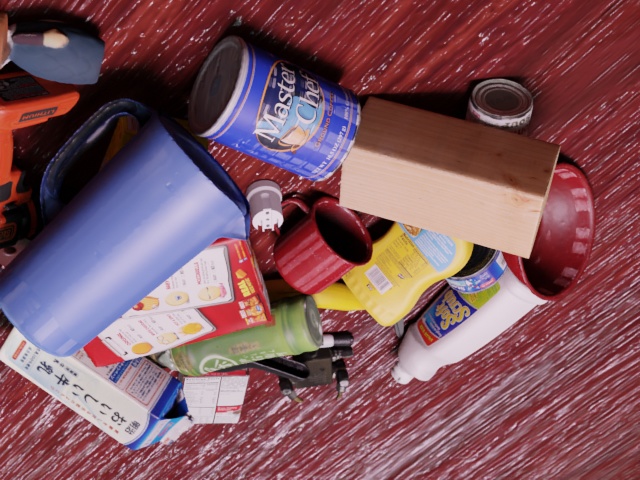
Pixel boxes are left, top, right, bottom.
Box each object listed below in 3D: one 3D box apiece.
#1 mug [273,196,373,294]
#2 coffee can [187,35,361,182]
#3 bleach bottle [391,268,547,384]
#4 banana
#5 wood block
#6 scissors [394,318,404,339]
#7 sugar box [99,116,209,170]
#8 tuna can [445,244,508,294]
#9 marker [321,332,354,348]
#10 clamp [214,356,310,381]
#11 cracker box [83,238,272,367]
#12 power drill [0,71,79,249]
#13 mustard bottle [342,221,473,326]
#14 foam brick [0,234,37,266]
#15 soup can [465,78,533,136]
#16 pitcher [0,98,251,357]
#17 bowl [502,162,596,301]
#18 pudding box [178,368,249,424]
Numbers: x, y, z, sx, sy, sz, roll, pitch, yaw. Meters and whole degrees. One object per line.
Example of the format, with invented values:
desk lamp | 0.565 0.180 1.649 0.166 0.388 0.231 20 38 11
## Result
mug | -0.008 0.002 1.225 0.117 0.093 0.082 46 124 -8
coffee can | -0.045 -0.128 1.057 0.140 0.103 0.103 20 129 -30
bleach bottle | 0.178 0.108 1.360 0.068 0.102 0.251 21 127 -30
banana | -0.030 0.071 1.327 0.197 0.037 0.070 -3 161 -7
wood block | 0.133 -0.067 1.108 0.206 0.090 0.091 16 137 13
scissors | 0.076 0.062 1.352 0.096 0.016 0.202 0 136 -10
sugar box | -0.192 -0.057 1.143 0.093 0.048 0.176 10 132 -22
tuna can | 0.183 0.020 1.279 0.086 0.086 0.033 -28 134 17
marker | -0.015 0.134 1.407 0.121 0.020 0.020 -3 137 -10
clamp | -0.094 0.146 1.369 0.172 0.039 0.120 -6 130 15
cracker box | -0.174 0.048 1.181 0.213 0.072 0.164 -15 141 1
power drill | -0.297 -0.075 1.058 0.184 0.057 0.188 -22 142 -49
mustard bottle | 0.120 0.008 1.245 0.192 0.096 0.058 -41 166 14
foam brick | -0.336 -0.006 1.160 0.078 0.051 0.053 24 127 -33
soup can | 0.189 -0.114 1.151 0.068 0.068 0.102 -6 137 -7
pitcher | -0.201 -0.009 1.035 0.243 0.149 0.144 -41 134 6
bowl | 0.257 -0.012 1.247 0.055 0.162 0.162 9 157 44
pudding box | -0.147 0.203 1.437 0.090 0.039 0.114 2 134 -13
